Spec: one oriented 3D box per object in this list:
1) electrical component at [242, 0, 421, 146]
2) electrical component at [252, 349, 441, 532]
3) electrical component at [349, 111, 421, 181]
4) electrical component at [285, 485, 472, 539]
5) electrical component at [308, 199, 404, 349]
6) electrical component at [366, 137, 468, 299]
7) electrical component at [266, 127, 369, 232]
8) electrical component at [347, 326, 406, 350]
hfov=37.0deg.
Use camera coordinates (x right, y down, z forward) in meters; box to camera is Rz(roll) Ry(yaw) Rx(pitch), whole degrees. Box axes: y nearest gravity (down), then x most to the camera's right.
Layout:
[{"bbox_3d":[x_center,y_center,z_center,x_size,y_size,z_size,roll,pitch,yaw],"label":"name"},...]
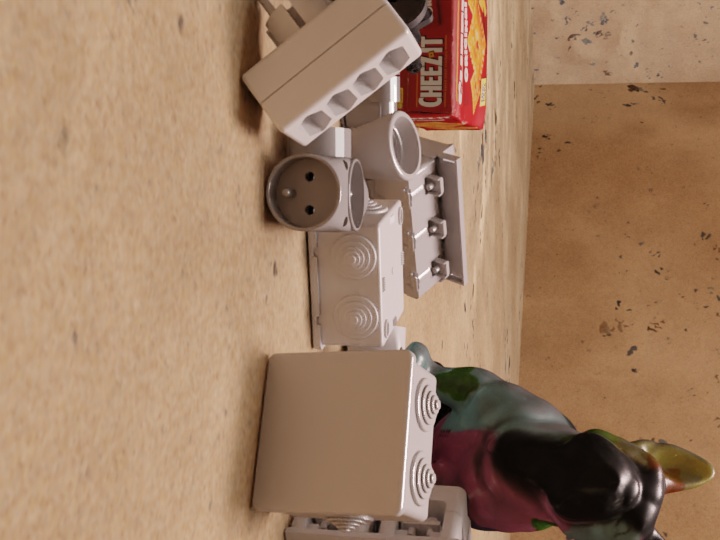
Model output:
[{"bbox_3d":[-0.025,-0.123,0.569,0.075,0.083,0.047,54,8,10],"label":"electrical component"},{"bbox_3d":[-0.006,0.094,0.597,0.048,0.100,0.099,40,51,-59],"label":"electrical component"},{"bbox_3d":[0.001,-0.075,0.688,0.044,0.065,0.044,19,68,-58],"label":"electrical component"},{"bbox_3d":[0.019,0.226,0.707,0.060,0.105,0.186,-68,156,-59],"label":"electrical component"},{"bbox_3d":[0.000,0.000,0.732,0.099,0.048,0.099,-52,141,-71],"label":"electrical component"},{"bbox_3d":[0.045,-0.042,0.890,0.063,0.079,0.121,-38,135,-37],"label":"electrical component"},{"bbox_3d":[-0.023,-0.062,0.629,0.077,0.044,0.079,-8,98,-78],"label":"electrical component"},{"bbox_3d":[0.010,0.078,0.789,0.079,0.044,0.077,52,40,-81],"label":"electrical component"}]
